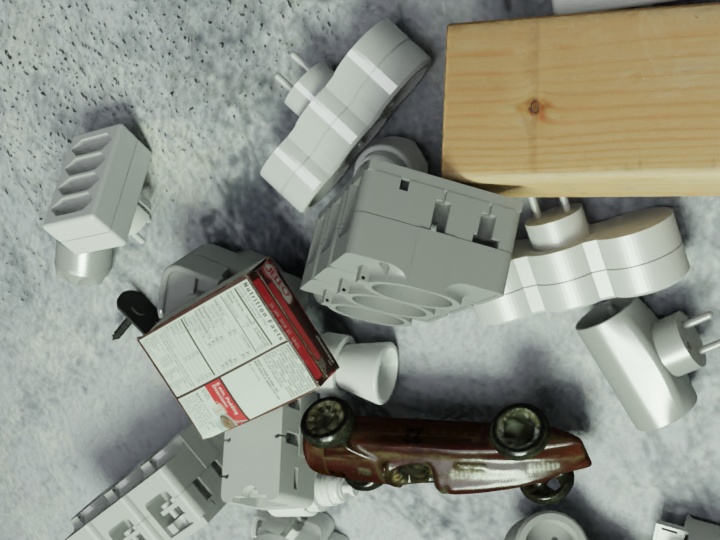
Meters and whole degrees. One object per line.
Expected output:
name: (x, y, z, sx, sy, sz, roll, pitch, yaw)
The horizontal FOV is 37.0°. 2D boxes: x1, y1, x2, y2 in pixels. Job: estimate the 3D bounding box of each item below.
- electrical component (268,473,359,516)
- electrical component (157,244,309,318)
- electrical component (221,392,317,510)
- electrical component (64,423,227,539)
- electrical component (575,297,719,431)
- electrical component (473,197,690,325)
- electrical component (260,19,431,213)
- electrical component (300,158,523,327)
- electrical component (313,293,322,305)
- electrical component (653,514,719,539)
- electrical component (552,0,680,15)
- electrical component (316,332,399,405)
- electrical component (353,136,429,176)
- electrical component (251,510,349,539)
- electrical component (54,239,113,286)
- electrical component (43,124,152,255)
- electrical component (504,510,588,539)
electrical component: (-0.038, 0.167, 0.819, 0.078, 0.040, 0.040, -8, 107, 27)
electrical component: (-0.088, 0.022, 0.772, 0.095, 0.059, 0.053, 21, 118, 16)
electrical component: (-0.063, 0.128, 0.789, 0.050, 0.056, 0.089, -9, 68, 27)
electrical component: (-0.162, 0.184, 0.854, 0.150, 0.089, 0.061, -38, 92, 31)
electrical component: (0.187, 0.050, 0.666, 0.079, 0.044, 0.077, -29, 97, 31)
electrical component: (0.125, -0.018, 0.663, 0.138, 0.052, 0.073, -14, 104, 28)
electrical component: (-0.023, -0.108, 0.693, 0.074, 0.052, 0.138, 43, 121, 3)
electrical component: (0.024, -0.008, 0.640, 0.089, 0.150, 0.061, 15, 78, -10)
electrical component: (0.000, 0.000, 0.735, 0.078, 0.040, 0.040, -8, 107, 9)
electrical component: (0.228, 0.198, 0.698, 0.081, 0.064, 0.042, 12, 114, 20)
electrical component: (0.148, -0.190, 0.584, 0.100, 0.048, 0.099, -3, 109, 25)
electrical component: (-0.006, 0.069, 0.762, 0.055, 0.045, 0.045, 8, 113, 22)
electrical component: (0.016, -0.060, 0.689, 0.043, 0.062, 0.043, 9, 114, 21)
electrical component: (-0.055, 0.221, 0.840, 0.078, 0.057, 0.058, 18, 117, 17)
electrical component: (-0.209, -0.022, 0.819, 0.043, 0.043, 0.062, 19, 115, 17)
electrical component: (-0.178, -0.048, 0.782, 0.047, 0.083, 0.075, -10, 144, 27)
electrical component: (0.158, 0.226, 0.748, 0.138, 0.052, 0.073, 40, 162, 8)
